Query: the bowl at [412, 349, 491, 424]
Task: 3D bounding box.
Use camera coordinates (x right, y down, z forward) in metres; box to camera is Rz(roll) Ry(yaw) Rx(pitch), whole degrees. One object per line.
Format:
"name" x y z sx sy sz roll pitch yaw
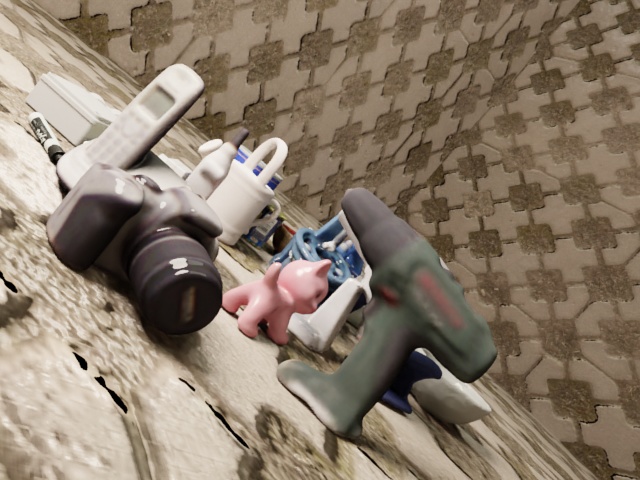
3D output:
"bowl" 0.211 0.266 1.001 0.167 0.074 0.167 40 4 -3

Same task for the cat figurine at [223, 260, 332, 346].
"cat figurine" -0.038 0.059 0.683 0.067 0.117 0.128 43 5 30

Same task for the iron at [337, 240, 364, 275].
"iron" 0.048 0.050 1.333 0.118 0.141 0.259 41 4 13

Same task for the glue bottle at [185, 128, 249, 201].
"glue bottle" -0.146 -0.071 0.715 0.037 0.173 0.078 39 4 -16

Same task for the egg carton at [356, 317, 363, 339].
"egg carton" 0.139 0.198 1.104 0.107 0.069 0.151 44 6 41

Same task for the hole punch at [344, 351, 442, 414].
"hole punch" 0.108 0.184 0.846 0.109 0.091 0.100 37 5 -36

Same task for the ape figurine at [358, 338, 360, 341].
"ape figurine" 0.110 0.174 0.951 0.077 0.092 0.076 41 4 13

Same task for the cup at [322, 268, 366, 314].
"cup" 0.050 0.111 1.061 0.118 0.095 0.091 38 5 -29

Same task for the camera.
"camera" -0.137 0.006 0.490 0.144 0.100 0.136 37 6 -39

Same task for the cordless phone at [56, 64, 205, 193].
"cordless phone" -0.172 -0.090 0.612 0.147 0.185 0.094 41 4 12

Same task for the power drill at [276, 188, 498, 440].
"power drill" 0.056 0.088 0.599 0.229 0.208 0.076 41 4 10

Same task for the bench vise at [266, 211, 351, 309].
"bench vise" 0.001 -0.002 0.959 0.122 0.219 0.206 37 6 -39

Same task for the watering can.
"watering can" -0.130 -0.097 0.966 0.100 0.194 0.174 43 5 37

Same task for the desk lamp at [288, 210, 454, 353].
"desk lamp" 0.048 0.057 0.803 0.203 0.213 0.118 41 4 12
